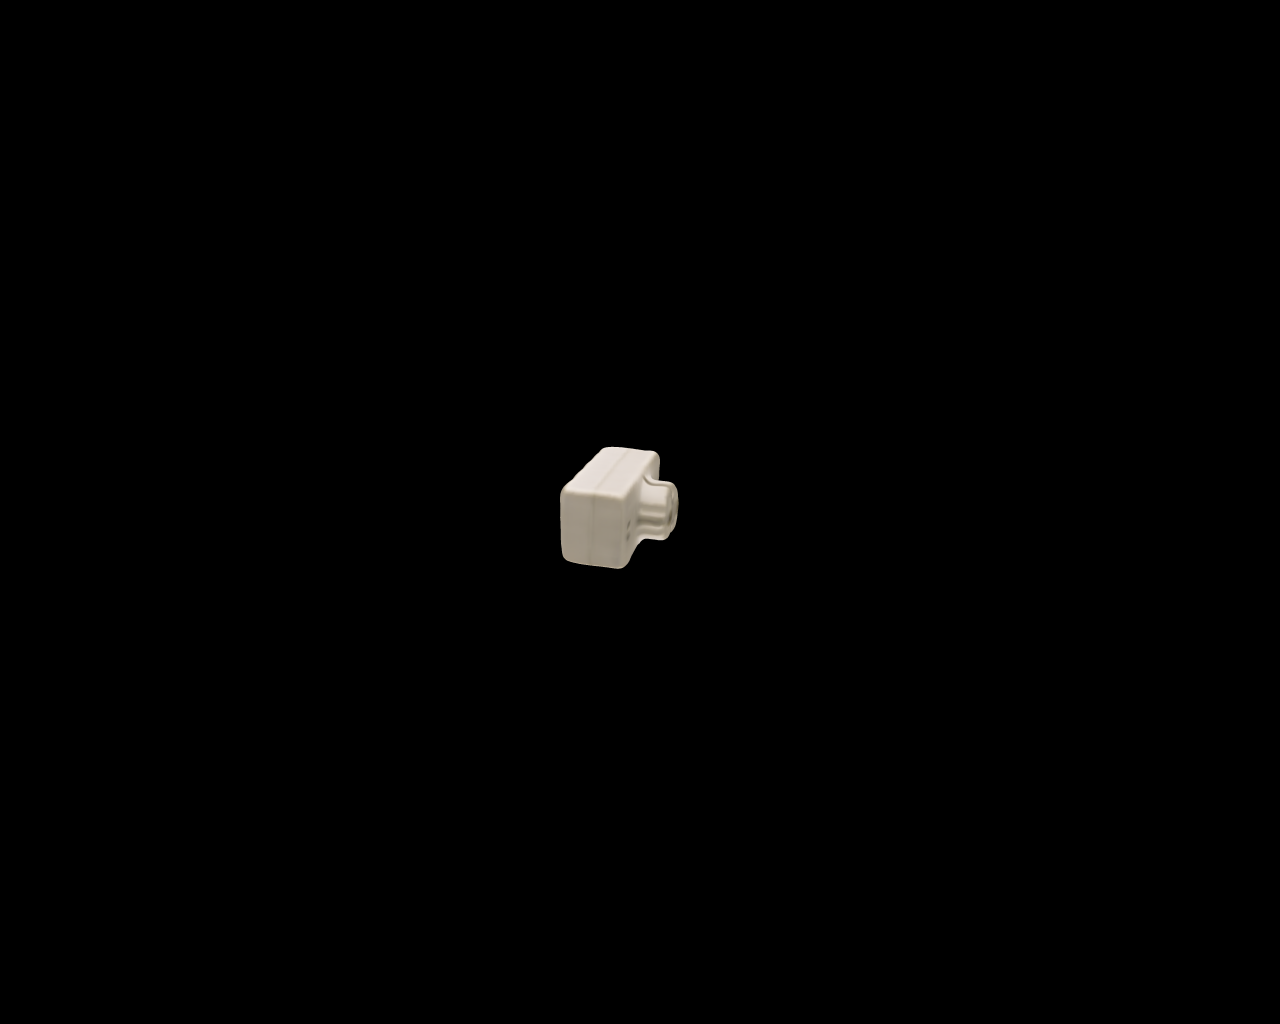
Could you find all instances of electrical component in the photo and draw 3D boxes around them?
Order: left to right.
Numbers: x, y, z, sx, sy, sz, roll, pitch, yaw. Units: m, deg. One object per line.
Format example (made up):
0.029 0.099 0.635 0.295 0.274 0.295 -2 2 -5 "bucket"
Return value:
0.001 -0.003 0.650 0.076 0.047 0.083 6 23 14 "electrical component"
